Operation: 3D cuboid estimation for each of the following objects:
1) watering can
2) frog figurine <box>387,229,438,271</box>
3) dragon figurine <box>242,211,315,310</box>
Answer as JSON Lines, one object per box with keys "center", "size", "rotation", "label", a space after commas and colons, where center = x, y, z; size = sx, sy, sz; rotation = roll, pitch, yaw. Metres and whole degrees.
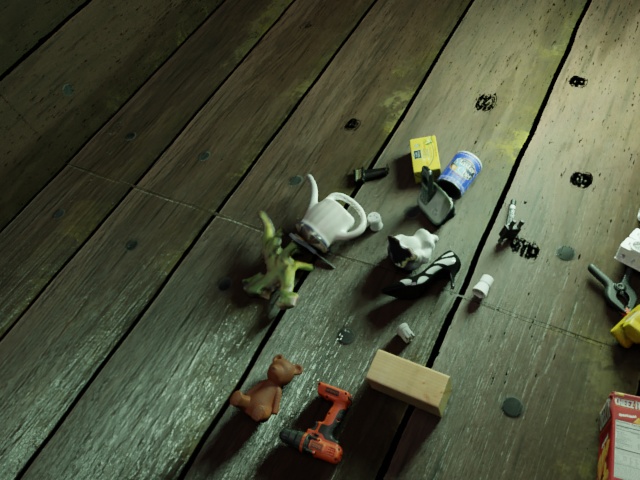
{"center": [0.006, -0.092, 1.827], "size": [0.226, 0.102, 0.352], "rotation": [-42, 54, -13], "label": "watering can"}
{"center": [0.300, 0.026, 1.661], "size": [0.138, 0.121, 0.161], "rotation": [21, 27, 40], "label": "frog figurine"}
{"center": [-0.176, 0.085, 1.764], "size": [0.244, 0.120, 0.417], "rotation": [-43, 51, -5], "label": "dragon figurine"}
